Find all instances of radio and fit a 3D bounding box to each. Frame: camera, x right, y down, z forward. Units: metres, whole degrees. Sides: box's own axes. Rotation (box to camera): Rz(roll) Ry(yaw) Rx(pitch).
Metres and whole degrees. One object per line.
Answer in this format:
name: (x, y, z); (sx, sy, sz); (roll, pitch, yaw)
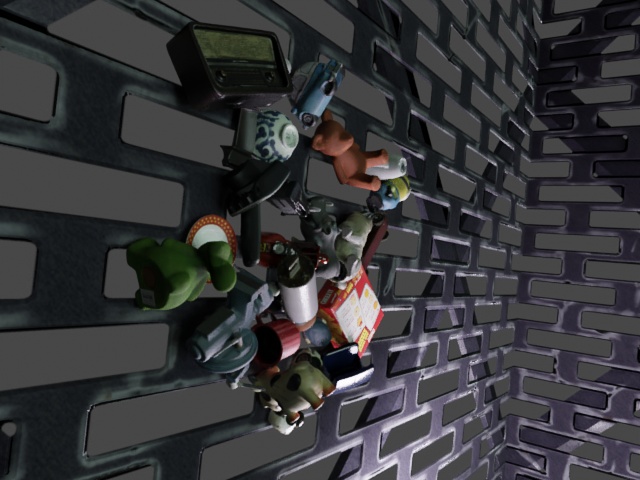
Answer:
radio: (-0.154, -0.312, 0.981); (0.229, 0.073, 0.131); (-21, 92, -51)

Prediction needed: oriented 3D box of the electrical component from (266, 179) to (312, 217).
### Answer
electrical component: (-0.075, -0.100, 1.141); (0.119, 0.075, 0.048); (51, 52, -49)

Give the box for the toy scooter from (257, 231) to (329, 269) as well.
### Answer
toy scooter: (-0.063, 0.029, 1.120); (0.183, 0.135, 0.075); (18, 79, -53)

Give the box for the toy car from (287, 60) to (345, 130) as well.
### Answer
toy car: (-0.020, -0.326, 1.163); (0.103, 0.161, 0.109); (29, 51, -6)

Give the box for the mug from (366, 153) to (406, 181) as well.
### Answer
mug: (0.173, -0.203, 1.452); (0.109, 0.107, 0.080); (9, 85, -57)

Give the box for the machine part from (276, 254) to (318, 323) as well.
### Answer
machine part: (-0.044, 0.101, 1.094); (0.243, 0.079, 0.079); (86, 27, -57)

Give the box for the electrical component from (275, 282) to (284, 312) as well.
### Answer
electrical component: (-0.074, 0.113, 1.209); (0.063, 0.021, 0.094); (0, 93, -55)

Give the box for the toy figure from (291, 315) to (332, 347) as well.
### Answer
toy figure: (-0.028, 0.197, 1.254); (0.154, 0.058, 0.064); (51, 46, -38)

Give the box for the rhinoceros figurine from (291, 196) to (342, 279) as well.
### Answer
rhinoceros figurine: (-0.003, -0.004, 1.220); (0.073, 0.112, 0.190); (-19, 101, -49)

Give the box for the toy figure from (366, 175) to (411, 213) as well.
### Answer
toy figure: (0.196, -0.136, 1.516); (0.180, 0.082, 0.089); (-29, 118, -47)

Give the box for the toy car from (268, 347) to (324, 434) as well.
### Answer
toy car: (-0.052, 0.344, 1.238); (0.073, 0.056, 0.202); (52, 52, -36)

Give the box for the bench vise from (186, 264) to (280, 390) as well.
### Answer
bench vise: (-0.158, 0.183, 1.023); (0.224, 0.129, 0.240); (-54, 153, -49)

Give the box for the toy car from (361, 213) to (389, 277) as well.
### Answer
toy car: (0.132, 0.015, 1.463); (0.202, 0.053, 0.089); (-61, 144, -26)

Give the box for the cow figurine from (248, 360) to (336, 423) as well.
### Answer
cow figurine: (-0.069, 0.303, 1.109); (0.085, 0.195, 0.127); (-31, 83, -44)

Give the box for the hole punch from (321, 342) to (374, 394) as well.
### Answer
hole punch: (0.066, 0.330, 1.319); (0.142, 0.092, 0.115); (-17, 127, -24)

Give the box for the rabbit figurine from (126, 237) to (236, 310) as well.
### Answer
rabbit figurine: (-0.209, 0.038, 0.897); (0.170, 0.159, 0.121); (-23, 102, -49)

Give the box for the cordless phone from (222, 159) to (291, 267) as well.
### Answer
cordless phone: (-0.118, -0.048, 1.007); (0.088, 0.147, 0.184); (6, 74, -37)

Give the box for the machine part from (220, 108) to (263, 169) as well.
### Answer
machine part: (-0.153, -0.201, 1.055); (0.084, 0.039, 0.138); (19, 79, -48)

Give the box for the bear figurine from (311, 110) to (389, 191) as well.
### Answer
bear figurine: (0.070, -0.216, 1.292); (0.195, 0.132, 0.120); (54, 49, -50)

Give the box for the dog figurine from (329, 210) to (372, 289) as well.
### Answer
dog figurine: (0.079, 0.019, 1.339); (0.190, 0.121, 0.172); (-17, 116, -59)
